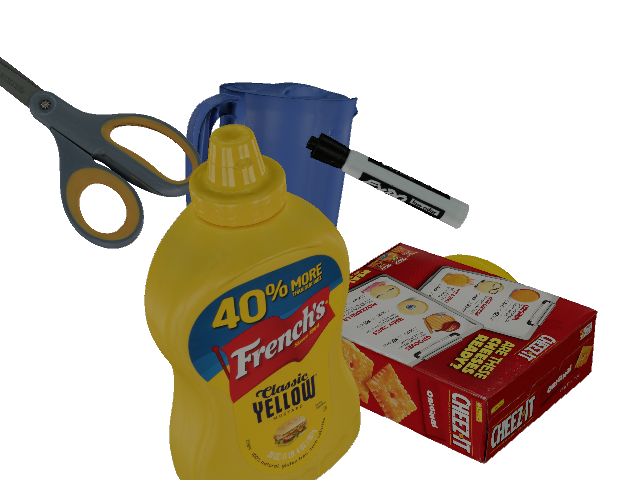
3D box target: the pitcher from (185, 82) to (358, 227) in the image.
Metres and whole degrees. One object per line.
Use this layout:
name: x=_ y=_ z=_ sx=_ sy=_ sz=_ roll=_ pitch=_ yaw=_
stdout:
pitcher: x=-0.050 y=-0.033 z=1.044 sx=0.149 sy=0.243 sz=0.145 roll=7 pitch=13 yaw=5

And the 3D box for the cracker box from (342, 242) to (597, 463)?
cracker box: x=0.099 y=0.088 z=0.911 sx=0.214 sy=0.072 sz=0.163 roll=20 pitch=36 yaw=39

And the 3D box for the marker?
marker: x=0.046 y=-0.042 z=0.737 sx=0.121 sy=0.020 sz=0.020 roll=26 pitch=-4 yaw=-8

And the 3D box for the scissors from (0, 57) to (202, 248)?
scissors: x=-0.172 y=-0.063 z=0.662 sx=0.202 sy=0.096 sz=0.016 roll=22 pitch=-15 yaw=6

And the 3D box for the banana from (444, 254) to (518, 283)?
banana: x=0.180 y=0.063 z=1.115 sx=0.069 sy=0.037 sz=0.198 roll=-35 pitch=38 yaw=-8

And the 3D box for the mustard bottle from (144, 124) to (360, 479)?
mustard bottle: x=-0.031 y=0.034 z=0.490 sx=0.096 sy=0.192 sz=0.058 roll=-21 pitch=38 yaw=-23
